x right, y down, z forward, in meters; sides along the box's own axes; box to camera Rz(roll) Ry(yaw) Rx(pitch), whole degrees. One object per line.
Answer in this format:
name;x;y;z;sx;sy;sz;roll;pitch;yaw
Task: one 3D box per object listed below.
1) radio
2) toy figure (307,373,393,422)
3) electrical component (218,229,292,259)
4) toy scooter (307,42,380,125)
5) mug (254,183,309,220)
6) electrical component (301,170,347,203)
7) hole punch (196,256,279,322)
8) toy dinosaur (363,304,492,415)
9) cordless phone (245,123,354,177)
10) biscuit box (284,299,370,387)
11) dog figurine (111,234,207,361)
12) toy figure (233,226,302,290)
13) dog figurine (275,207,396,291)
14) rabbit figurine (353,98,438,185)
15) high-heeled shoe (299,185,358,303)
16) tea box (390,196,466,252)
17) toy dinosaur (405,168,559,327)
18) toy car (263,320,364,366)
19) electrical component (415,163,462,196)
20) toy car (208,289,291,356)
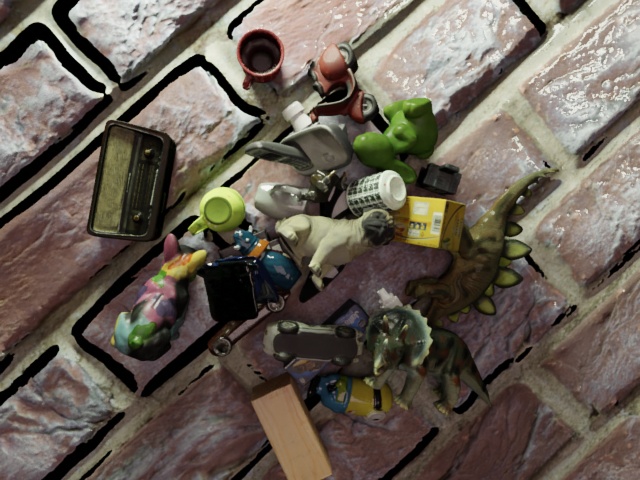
radio;-0.371;-0.111;1.069;0.131;0.073;0.229;10;92;-6
toy figure;0.066;0.323;1.129;0.180;0.082;0.089;19;93;-3
electrical component;-0.128;0.044;1.108;0.134;0.058;0.114;-22;97;-4
toy scooter;0.028;-0.304;1.088;0.135;0.075;0.184;-24;80;5
mug;-0.079;-0.079;1.084;0.107;0.109;0.081;13;74;3
electrical component;0.012;-0.106;1.047;0.045;0.102;0.078;30;104;22
hole punch;-0.150;0.086;1.020;0.142;0.092;0.115;-6;99;30
toy dinosaur;0.231;0.241;1.093;0.404;0.131;0.192;13;103;-33
cordless phone;-0.040;-0.180;1.030;0.184;0.147;0.088;0;82;-48
biscuit box;0.016;0.213;1.127;0.202;0.063;0.059;-43;97;-1
dog figurine;-0.302;0.103;1.041;0.108;0.191;0.219;26;106;0
toy figure;-0.108;0.037;1.052;0.154;0.064;0.057;38;129;-1
dog figurine;0.030;-0.021;1.035;0.190;0.121;0.172;-37;79;-13
rabbit figurine;0.144;-0.193;1.094;0.170;0.121;0.158;-27;117;-18
high-heeled shoe;-0.002;-0.003;1.105;0.145;0.086;0.248;40;82;-7
tea box;0.198;-0.036;1.075;0.068;0.170;0.098;8;94;-39
toy dinosaur;0.329;0.031;1.130;0.198;0.105;0.471;27;100;-14
toy car;-0.012;0.203;1.064;0.202;0.056;0.073;6;97;-9
electrical component;0.250;-0.125;1.103;0.075;0.119;0.047;19;91;-8
toy car;-0.145;0.161;1.096;0.202;0.089;0.053;-40;92;-2
